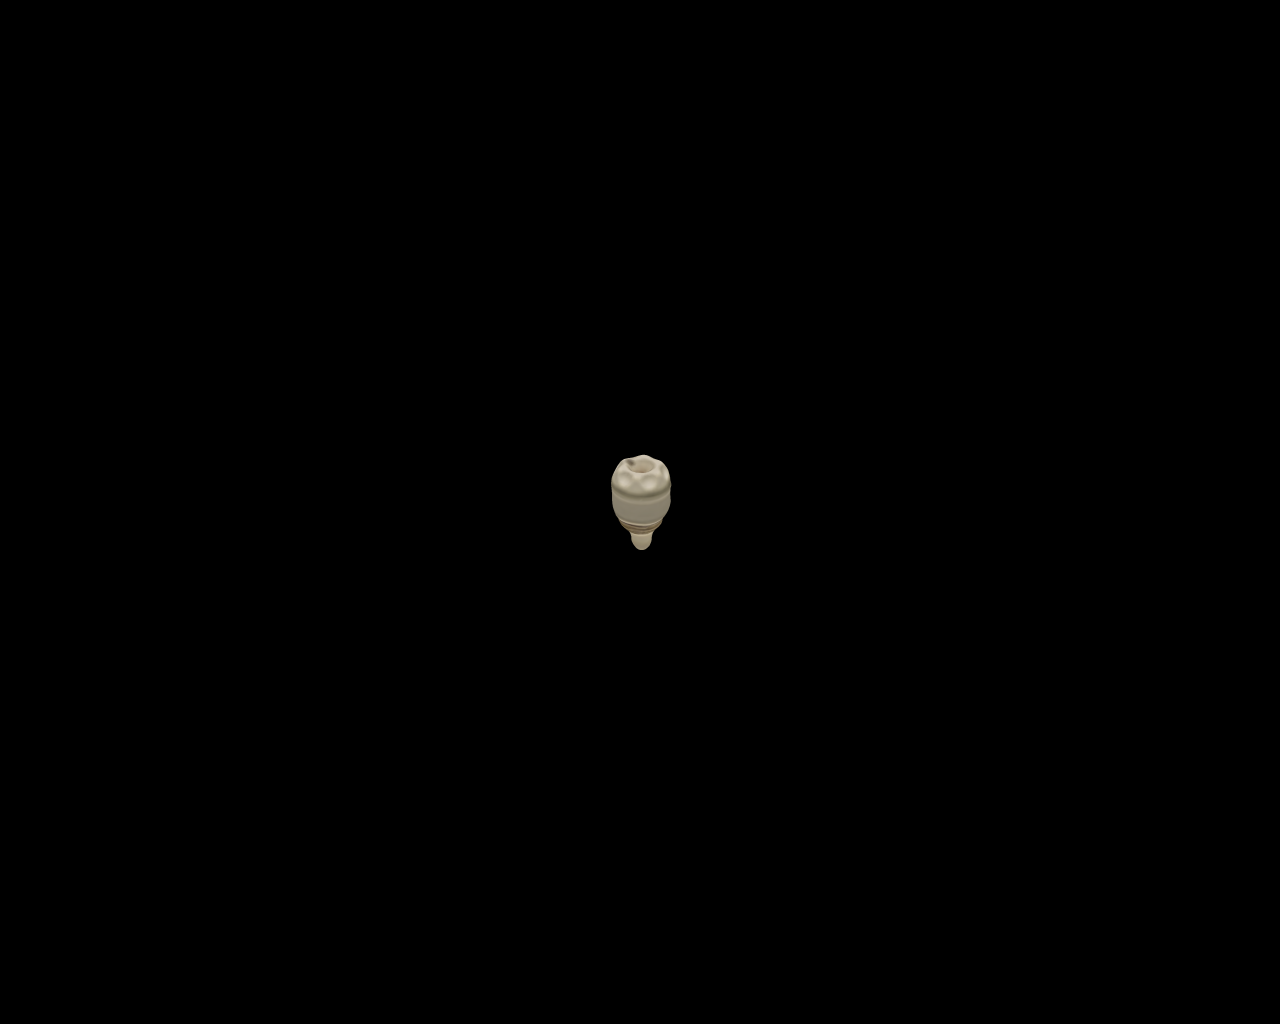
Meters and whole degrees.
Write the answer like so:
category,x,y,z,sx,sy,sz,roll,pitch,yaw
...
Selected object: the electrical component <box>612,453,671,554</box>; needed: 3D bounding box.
category,x,y,z,sx,sy,sz,roll,pitch,yaw
electrical component,0.001,-0.003,0.650,0.035,0.061,0.035,0,34,0
